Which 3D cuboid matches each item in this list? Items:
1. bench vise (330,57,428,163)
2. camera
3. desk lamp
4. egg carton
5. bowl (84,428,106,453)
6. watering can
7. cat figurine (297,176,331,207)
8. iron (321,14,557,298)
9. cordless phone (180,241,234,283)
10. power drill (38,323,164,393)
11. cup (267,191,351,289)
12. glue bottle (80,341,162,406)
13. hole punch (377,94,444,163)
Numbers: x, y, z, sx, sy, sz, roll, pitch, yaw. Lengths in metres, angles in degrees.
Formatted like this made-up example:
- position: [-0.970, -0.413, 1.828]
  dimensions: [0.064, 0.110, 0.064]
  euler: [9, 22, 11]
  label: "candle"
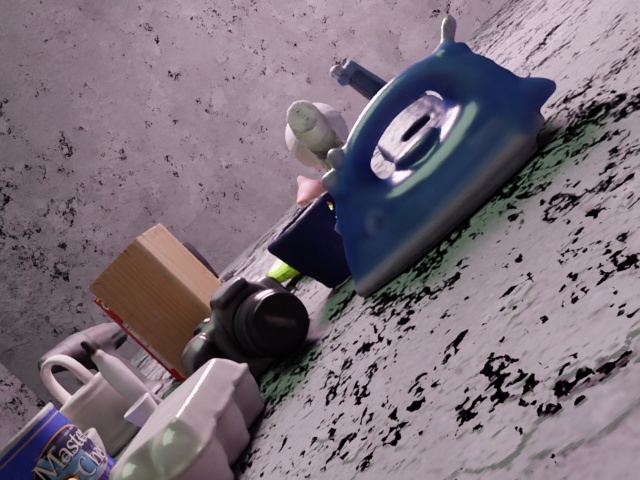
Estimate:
- position: [0.122, -0.275, 1.125]
  dimensions: [0.121, 0.220, 0.208]
  euler: [-39, 9, 36]
  label: "bench vise"
- position: [-0.077, 0.095, 0.608]
  dimensions: [0.143, 0.101, 0.136]
  euler: [-47, 8, -21]
  label: "camera"
- position: [0.025, -0.158, 1.021]
  dimensions: [0.118, 0.213, 0.203]
  euler: [-44, 8, 5]
  label: "desk lamp"
- position: [-0.108, 0.169, 0.486]
  dimensions: [0.107, 0.069, 0.150]
  euler: [-42, 8, 17]
  label: "egg carton"
- position: [-0.346, 0.344, 0.776]
  dimensions: [0.167, 0.075, 0.167]
  euler: [-43, 7, 8]
  label: "bowl"
- position: [-0.400, 0.277, 0.978]
  dimensions: [0.101, 0.194, 0.173]
  euler: [-43, 8, 9]
  label: "watering can"
- position: [0.012, -0.088, 1.084]
  dimensions: [0.128, 0.118, 0.067]
  euler: [-47, 8, -20]
  label: "cat figurine"
- position: [0.086, -0.081, 0.544]
  dimensions: [0.258, 0.141, 0.118]
  euler: [-44, 8, 1]
  label: "iron"
- position: [-0.215, 0.089, 1.061]
  dimensions: [0.094, 0.185, 0.147]
  euler: [-43, 8, 11]
  label: "cordless phone"
- position: [-0.426, 0.261, 1.151]
  dimensions: [0.075, 0.208, 0.229]
  euler: [-42, 8, 14]
  label: "power drill"
- position: [0.006, 0.002, 0.694]
  dimensions: [0.118, 0.095, 0.091]
  euler: [-49, 9, -32]
  label: "cup"
- position: [-0.324, 0.225, 0.935]
  dimensions: [0.037, 0.173, 0.078]
  euler: [-47, 8, -20]
  label: "glue bottle"
- position: [0.138, -0.130, 0.733]
  dimensions: [0.108, 0.091, 0.101]
  euler: [-43, 8, 6]
  label: "hole punch"
